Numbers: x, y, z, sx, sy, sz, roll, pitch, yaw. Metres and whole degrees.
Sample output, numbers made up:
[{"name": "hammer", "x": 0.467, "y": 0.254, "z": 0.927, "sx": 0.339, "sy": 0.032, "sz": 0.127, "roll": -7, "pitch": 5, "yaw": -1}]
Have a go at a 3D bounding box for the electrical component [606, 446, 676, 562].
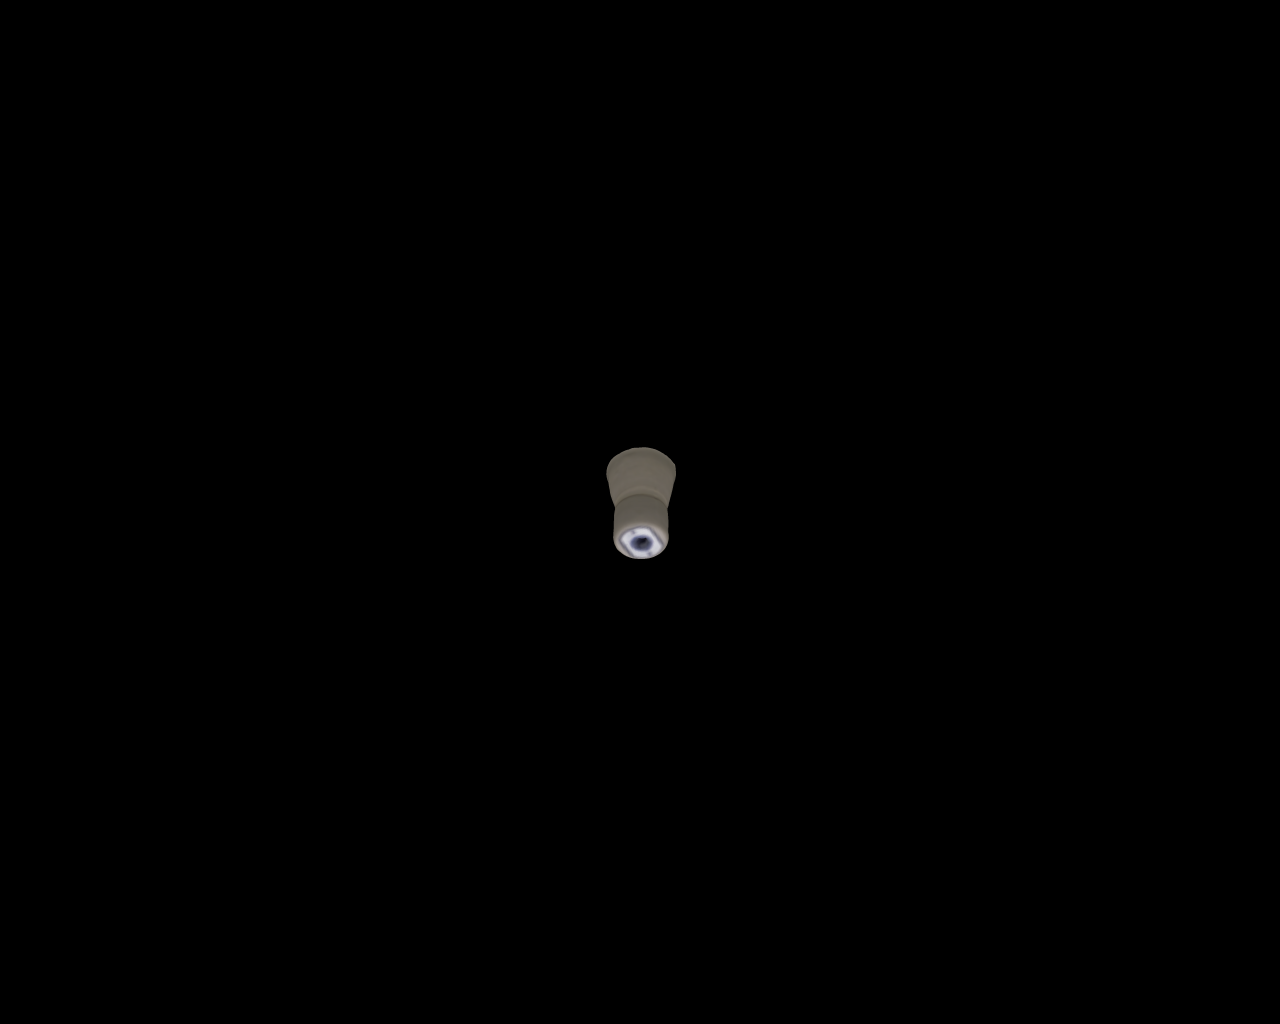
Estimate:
[{"name": "electrical component", "x": 0.001, "y": -0.003, "z": 0.650, "sx": 0.044, "sy": 0.044, "sz": 0.065, "roll": 0, "pitch": 45, "yaw": 0}]
